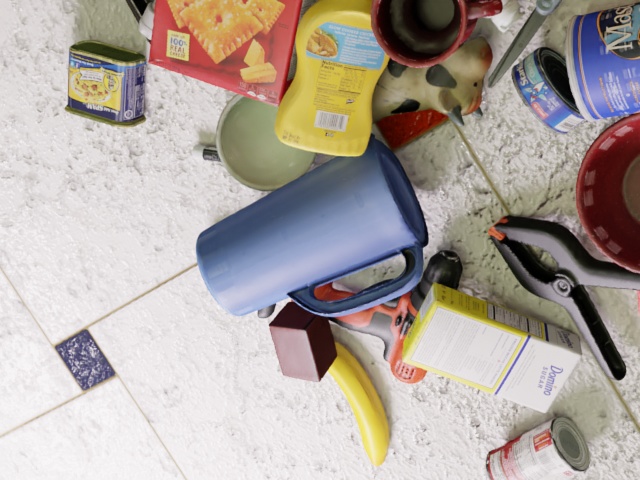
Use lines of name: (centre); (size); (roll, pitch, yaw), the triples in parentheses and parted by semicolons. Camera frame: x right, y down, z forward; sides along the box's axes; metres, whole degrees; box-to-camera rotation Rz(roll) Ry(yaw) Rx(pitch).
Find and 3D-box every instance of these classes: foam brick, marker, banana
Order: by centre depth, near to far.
foam brick: (-0.019, 0.120, 1.262); (0.051, 0.052, 0.078); (3, 122, 30)
marker: (-0.099, -0.099, 1.294); (0.121, 0.020, 0.020); (11, 116, 24)
banana: (0.042, 0.196, 1.342); (0.198, 0.037, 0.070); (58, 144, -3)

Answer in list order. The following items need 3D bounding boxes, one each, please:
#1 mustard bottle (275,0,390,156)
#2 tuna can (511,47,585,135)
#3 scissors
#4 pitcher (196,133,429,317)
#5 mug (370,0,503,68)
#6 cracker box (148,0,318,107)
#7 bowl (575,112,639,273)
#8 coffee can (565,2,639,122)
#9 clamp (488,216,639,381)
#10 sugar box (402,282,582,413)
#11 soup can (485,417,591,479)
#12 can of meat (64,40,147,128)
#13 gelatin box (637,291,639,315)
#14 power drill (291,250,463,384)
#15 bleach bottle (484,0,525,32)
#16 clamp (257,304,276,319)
mustard bottle: (0.020, -0.183, 1.063); (0.096, 0.058, 0.192); (9, 112, -14)
tuna can: (0.230, -0.148, 1.052); (0.034, 0.086, 0.086); (-38, 91, 34)
scissors: (0.212, -0.248, 1.028); (0.202, 0.016, 0.096); (-40, 80, 19)
pitcher: (-0.008, 0.001, 1.173); (0.243, 0.149, 0.145); (-25, 116, 16)
mug: (0.115, -0.218, 1.013); (0.117, 0.081, 0.093); (-3, 106, 23)
cracker box: (-0.081, -0.262, 1.093); (0.164, 0.072, 0.214); (22, 120, 16)
bowl: (0.336, -0.048, 1.045); (0.162, 0.055, 0.162); (4, 99, 26)
coffee can: (0.311, -0.172, 0.986); (0.141, 0.102, 0.103); (-7, 108, 31)
clamp: (0.268, 0.050, 1.136); (0.210, 0.036, 0.165); (33, 137, 26)
sugar box: (0.190, 0.120, 1.186); (0.176, 0.048, 0.093); (20, 121, -7)
soup can: (0.251, 0.254, 1.232); (0.102, 0.068, 0.068); (-38, 91, 35)
can of meat: (-0.264, -0.194, 1.319); (0.102, 0.057, 0.084); (18, 117, 20)
gelatin box: (0.364, 0.036, 1.095); (0.073, 0.030, 0.089); (0, 112, 27)
power drill: (0.065, 0.062, 1.254); (0.188, 0.057, 0.185); (26, 122, 16)
bleach bottle: (0.105, -0.305, 1.064); (0.251, 0.068, 0.103); (48, 126, -1)
clamp: (-0.069, 0.006, 1.314); (0.120, 0.039, 0.172); (38, 119, 2)
